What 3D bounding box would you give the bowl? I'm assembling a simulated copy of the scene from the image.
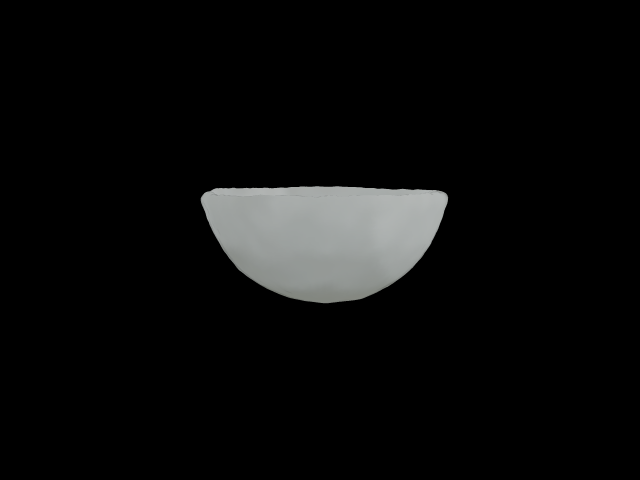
[{"bbox_3d":[0.004,0.001,0.400,0.167,0.075,0.167,0,7,0],"label":"bowl"}]
